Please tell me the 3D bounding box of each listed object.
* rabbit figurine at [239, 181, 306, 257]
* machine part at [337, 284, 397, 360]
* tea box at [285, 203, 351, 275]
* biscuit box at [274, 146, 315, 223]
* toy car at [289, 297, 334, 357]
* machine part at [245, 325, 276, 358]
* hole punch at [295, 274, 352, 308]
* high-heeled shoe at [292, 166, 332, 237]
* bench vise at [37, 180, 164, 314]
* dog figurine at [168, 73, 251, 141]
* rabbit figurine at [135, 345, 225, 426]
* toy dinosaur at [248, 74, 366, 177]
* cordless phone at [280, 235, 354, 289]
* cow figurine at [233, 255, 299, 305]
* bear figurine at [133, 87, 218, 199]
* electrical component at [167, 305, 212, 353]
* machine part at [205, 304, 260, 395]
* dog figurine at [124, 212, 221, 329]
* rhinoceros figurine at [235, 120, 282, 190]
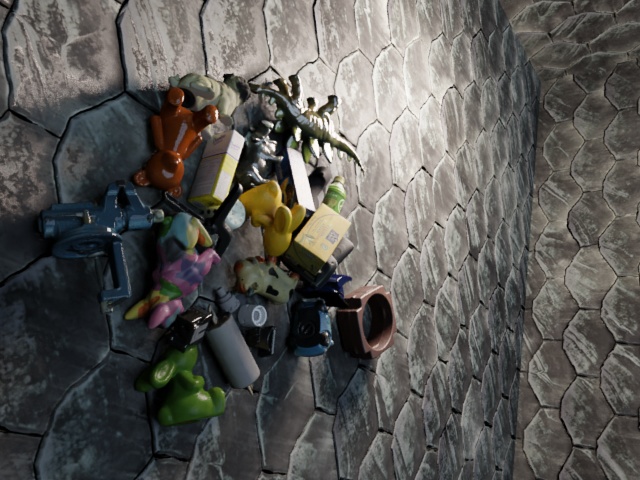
[{"bbox_3d":[-0.112,-0.049,1.303,0.122,0.162,0.173,-10,83,-56],"label":"rabbit figurine"},{"bbox_3d":[0.145,0.250,1.655,0.201,0.087,0.201,-21,100,-50],"label":"machine part"},{"bbox_3d":[-0.003,-0.004,1.360,0.098,0.068,0.170,34,45,-1],"label":"tea box"},{"bbox_3d":[-0.070,-0.147,1.399,0.062,0.059,0.203,19,47,-42],"label":"biscuit box"},{"bbox_3d":[-0.019,0.240,1.454,0.102,0.109,0.161,54,32,-63],"label":"toy car"},{"bbox_3d":[-0.141,0.245,1.320,0.138,0.039,0.084,47,53,-64],"label":"machine part"},{"bbox_3d":[0.020,0.126,1.485,0.115,0.142,0.092,46,53,-55],"label":"hole punch"},{"bbox_3d":[-0.037,-0.098,1.513,0.086,0.145,0.248,28,88,-2],"label":"high-heeled shoe"},{"bbox_3d":[-0.387,0.015,0.987,0.223,0.129,0.240,-2,70,-43],"label":"bench vise"},{"bbox_3d":[-0.253,-0.350,1.245,0.172,0.121,0.191,54,34,-36],"label":"dog figurine"},{"bbox_3d":[-0.297,0.293,1.112,0.159,0.121,0.170,8,61,-43],"label":"rabbit figurine"},{"bbox_3d":[-0.017,-0.317,1.516,0.471,0.105,0.198,19,78,-39],"label":"toy dinosaur"},{"bbox_3d":[-0.002,0.027,1.438,0.147,0.088,0.184,39,54,12],"label":"cordless phone"},{"bbox_3d":[-0.142,0.103,1.326,0.194,0.086,0.127,41,52,-44],"label":"cow figurine"},{"bbox_3d":[-0.306,-0.196,1.125,0.120,0.132,0.196,25,61,-29],"label":"bear figurine"},{"bbox_3d":[-0.265,0.180,1.130,0.074,0.048,0.119,-65,167,12],"label":"electrical component"},{"bbox_3d":[-0.204,0.252,1.232,0.079,0.079,0.243,-42,117,-45],"label":"machine part"},{"bbox_3d":[-0.311,0.073,1.091,0.219,0.109,0.191,-57,146,-33],"label":"dog figurine"},{"bbox_3d":[-0.160,-0.215,1.353,0.112,0.073,0.190,35,61,-31],"label":"rhinoceros figurine"}]
